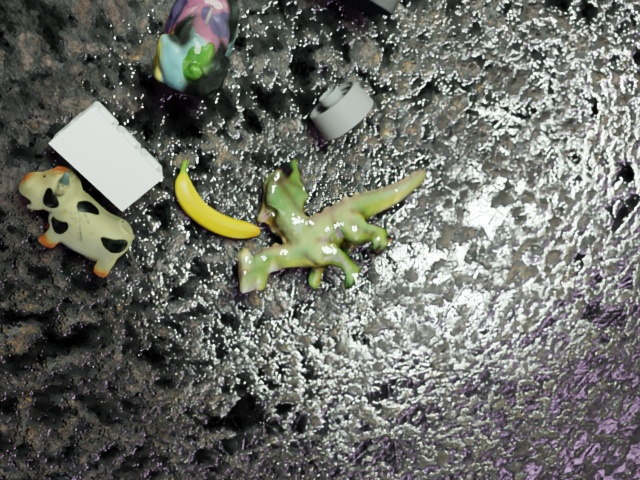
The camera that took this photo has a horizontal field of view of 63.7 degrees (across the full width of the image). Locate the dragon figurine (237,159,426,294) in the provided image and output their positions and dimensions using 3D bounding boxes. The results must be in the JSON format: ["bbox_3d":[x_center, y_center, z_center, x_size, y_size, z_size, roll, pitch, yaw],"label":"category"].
[{"bbox_3d":[0.003,-0.049,0.970,0.240,0.413,0.123,43,-9,-21],"label":"dragon figurine"}]
